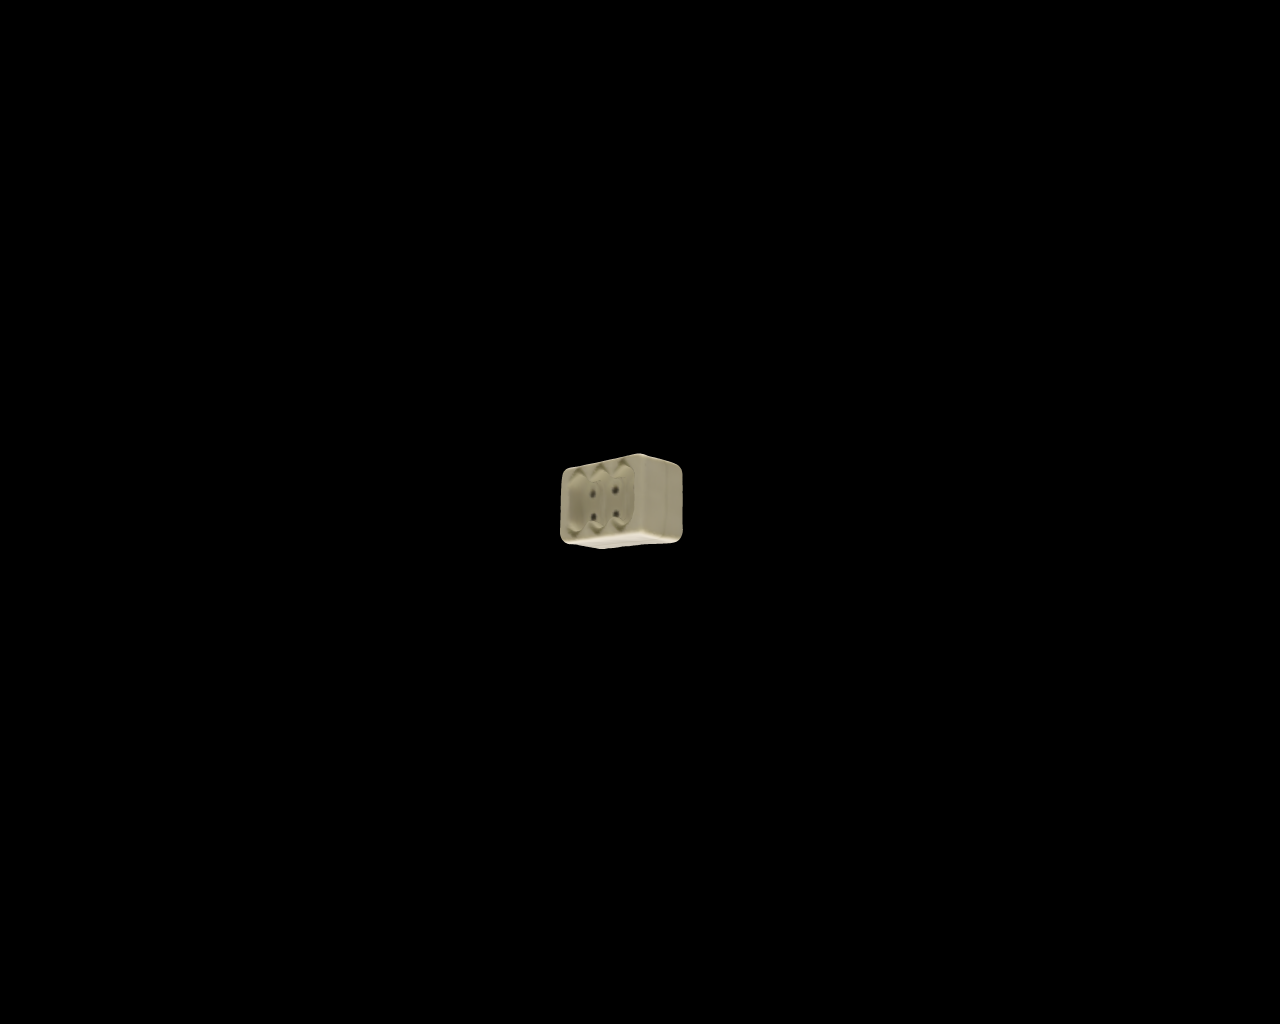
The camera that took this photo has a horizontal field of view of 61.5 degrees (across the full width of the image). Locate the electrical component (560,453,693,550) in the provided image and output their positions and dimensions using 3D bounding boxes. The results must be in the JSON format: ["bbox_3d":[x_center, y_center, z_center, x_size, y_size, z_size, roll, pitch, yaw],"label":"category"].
[{"bbox_3d":[0.001,-0.003,0.650,0.065,0.047,0.077,-8,-13,39],"label":"electrical component"}]
